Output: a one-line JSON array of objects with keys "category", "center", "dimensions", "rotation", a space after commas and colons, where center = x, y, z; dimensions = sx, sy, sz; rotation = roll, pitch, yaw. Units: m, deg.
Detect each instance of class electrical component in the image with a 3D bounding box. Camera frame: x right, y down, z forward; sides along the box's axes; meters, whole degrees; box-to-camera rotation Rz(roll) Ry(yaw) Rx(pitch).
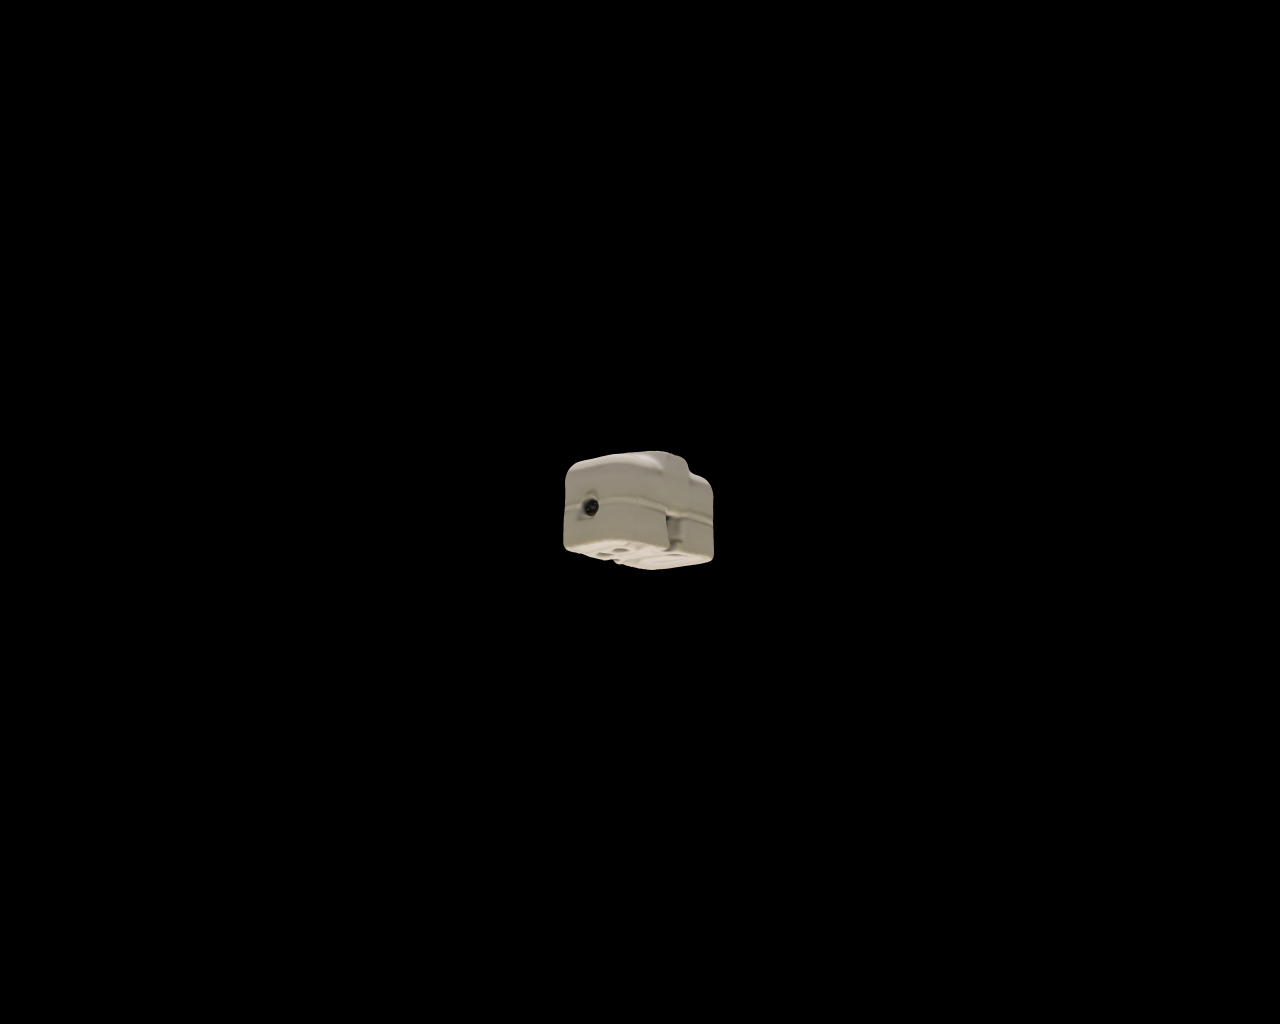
[{"category": "electrical component", "center": [0.001, -0.003, 0.650], "dimensions": [0.053, 0.059, 0.095], "rotation": [-11, -17, 38]}]
